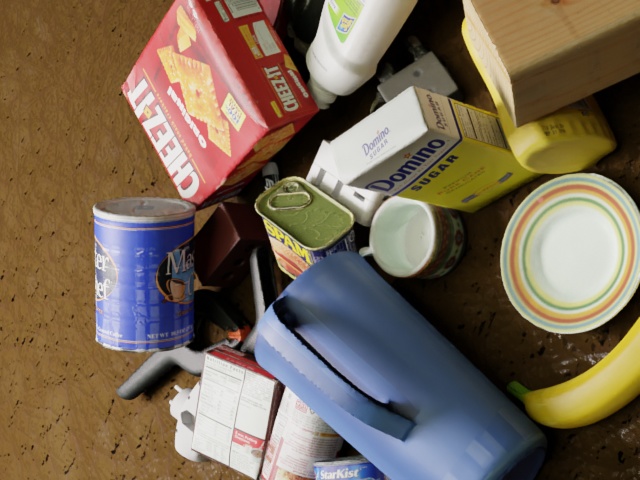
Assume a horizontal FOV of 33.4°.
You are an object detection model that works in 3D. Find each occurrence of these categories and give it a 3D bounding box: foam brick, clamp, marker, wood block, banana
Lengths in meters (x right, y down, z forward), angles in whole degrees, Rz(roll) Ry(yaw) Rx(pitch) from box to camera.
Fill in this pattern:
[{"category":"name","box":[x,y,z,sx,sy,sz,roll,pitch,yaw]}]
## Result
[{"category":"foam brick","box":[-0.095,0.006,1.122,0.078,0.052,0.051,-49,56,29]},{"category":"clamp","box":[-0.047,0.093,1.076,0.120,0.039,0.171,38,111,37]},{"category":"clamp","box":[-0.153,0.091,1.177,0.210,0.036,0.164,-10,79,40]},{"category":"marker","box":[-0.049,-0.048,1.106,0.020,0.020,0.121,-20,73,40]},{"category":"wood block","box":[0.215,-0.176,0.763,0.206,0.090,0.091,-24,67,5]},{"category":"banana","box":[0.224,0.094,0.825,0.198,0.037,0.070,-42,60,32]}]

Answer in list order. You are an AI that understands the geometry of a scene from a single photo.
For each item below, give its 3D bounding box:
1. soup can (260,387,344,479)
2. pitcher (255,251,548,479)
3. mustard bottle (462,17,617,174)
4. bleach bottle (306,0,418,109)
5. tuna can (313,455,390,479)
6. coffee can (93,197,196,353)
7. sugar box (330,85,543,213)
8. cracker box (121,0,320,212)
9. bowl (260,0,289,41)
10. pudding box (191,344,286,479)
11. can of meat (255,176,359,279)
[{"category":"soup can","box":[-0.012,0.189,1.015,0.069,0.068,0.102,24,101,42]},{"category":"pitcher","box":[0.062,0.128,0.890,0.243,0.149,0.145,41,148,29]},{"category":"mustard bottle","box":[0.165,-0.147,0.864,0.058,0.096,0.192,-44,58,45]},{"category":"bleach bottle","box":[0.047,-0.229,0.953,0.251,0.068,0.103,-59,38,33]},{"category":"tuna can","box":[0.038,0.211,0.954,0.086,0.085,0.034,-14,78,41]},{"category":"coffee can","box":[-0.179,0.033,1.094,0.103,0.102,0.140,14,108,43]},{"category":"sugar box","box":[0.102,-0.068,0.861,0.093,0.175,0.048,-32,65,37]},{"category":"cracker box","box":[-0.107,-0.142,1.063,0.164,0.072,0.214,61,146,6]},{"category":"bowl","box":[-0.076,-0.247,1.128,0.162,0.055,0.162,-5,82,43]},{"category":"pudding box","box":[-0.078,0.171,1.058,0.090,0.039,0.113,19,106,29]},{"category":"can of meat","box":[-0.007,0.001,1.004,0.102,0.057,0.084,36,155,39]}]
